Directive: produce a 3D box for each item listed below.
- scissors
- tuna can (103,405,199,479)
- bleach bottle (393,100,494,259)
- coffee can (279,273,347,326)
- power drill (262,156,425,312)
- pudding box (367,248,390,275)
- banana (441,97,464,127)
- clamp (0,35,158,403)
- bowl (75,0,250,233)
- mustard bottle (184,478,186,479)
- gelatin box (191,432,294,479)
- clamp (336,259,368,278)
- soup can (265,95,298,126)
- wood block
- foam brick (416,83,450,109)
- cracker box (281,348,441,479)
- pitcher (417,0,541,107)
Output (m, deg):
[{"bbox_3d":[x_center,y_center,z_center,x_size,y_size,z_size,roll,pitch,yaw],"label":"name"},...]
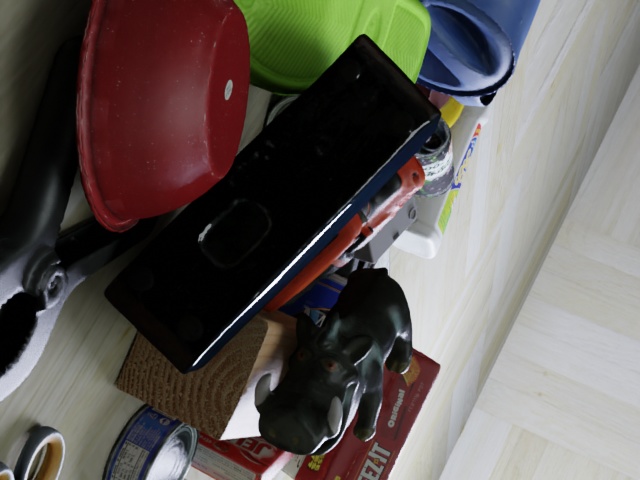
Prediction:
[{"bbox_3d":[-0.195,0.198,0.696,0.096,0.016,0.202,-52,158,-41],"label":"scissors"},{"bbox_3d":[-0.129,0.170,0.827,0.086,0.034,0.086,-55,159,-34],"label":"tuna can"},{"bbox_3d":[0.154,-0.108,1.283,0.102,0.068,0.250,60,53,-70],"label":"bleach bottle"},{"bbox_3d":[-0.008,0.104,0.992,0.140,0.103,0.102,-64,163,-9],"label":"coffee can"},{"bbox_3d":[-0.006,0.001,0.850,0.185,0.057,0.187,-45,175,18],"label":"power drill"},{"bbox_3d":[0.044,0.052,1.195,0.090,0.039,0.113,-59,163,-28],"label":"pudding box"},{"bbox_3d":[0.127,-0.148,1.200,0.197,0.037,0.069,-47,135,-52],"label":"banana"},{"bbox_3d":[-0.150,0.018,0.567,0.164,0.036,0.210,76,36,-62],"label":"clamp"},{"bbox_3d":[-0.074,-0.081,0.569,0.162,0.055,0.162,8,90,-82],"label":"bowl"},{"bbox_3d":[-0.129,0.279,0.923,0.096,0.058,0.191,-58,161,-29],"label":"mustard bottle"},{"bbox_3d":[-0.073,0.173,0.903,0.073,0.089,0.030,-34,144,-61],"label":"gelatin box"},{"bbox_3d":[0.047,-0.024,1.108,0.120,0.039,0.171,70,38,-56],"label":"clamp"},{"bbox_3d":[0.007,-0.091,0.851,0.102,0.068,0.068,-31,140,-61],"label":"soup can"},{"bbox_3d":[-0.062,0.095,0.837,0.090,0.091,0.206,-67,163,-2],"label":"wood block"},{"bbox_3d":[0.099,-0.158,1.071,0.078,0.051,0.053,-44,152,-52],"label":"foam brick"},{"bbox_3d":[0.027,0.179,1.089,0.164,0.072,0.214,-64,-166,-9],"label":"cracker box"},{"bbox_3d":[0.160,-0.255,1.001,0.242,0.145,0.149,-62,-172,-27],"label":"pitcher"}]
